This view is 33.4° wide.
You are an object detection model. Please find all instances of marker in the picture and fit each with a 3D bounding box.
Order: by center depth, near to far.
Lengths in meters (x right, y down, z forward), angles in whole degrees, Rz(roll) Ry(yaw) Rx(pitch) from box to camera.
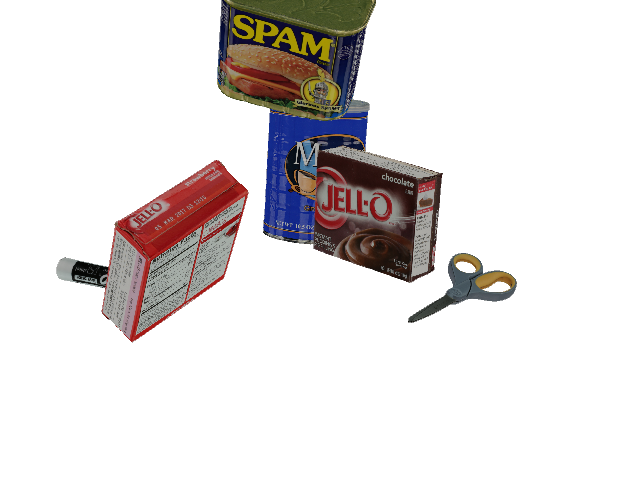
[{"bbox_3d":[-0.160,0.033,0.868,0.121,0.020,0.020,10,4,22],"label":"marker"}]

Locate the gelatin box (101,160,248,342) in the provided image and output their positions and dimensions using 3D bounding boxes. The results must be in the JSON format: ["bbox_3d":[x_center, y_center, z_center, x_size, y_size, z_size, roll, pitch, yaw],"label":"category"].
[{"bbox_3d":[-0.081,0.006,0.585,0.073,0.030,0.089,-37,-19,-34],"label":"gelatin box"}]

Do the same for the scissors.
[{"bbox_3d":[0.155,0.055,1.293,0.201,0.016,0.096,-8,39,-37],"label":"scissors"}]

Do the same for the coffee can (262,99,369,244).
[{"bbox_3d":[-0.005,-0.075,1.100,0.103,0.140,0.103,3,12,-1],"label":"coffee can"}]

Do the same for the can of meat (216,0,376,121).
[{"bbox_3d":[-0.020,-0.135,0.726,0.102,0.057,0.084,16,-41,5],"label":"can of meat"}]

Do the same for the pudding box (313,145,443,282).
[{"bbox_3d":[0.046,-0.025,0.897,0.114,0.090,0.039,18,25,37],"label":"pudding box"}]
